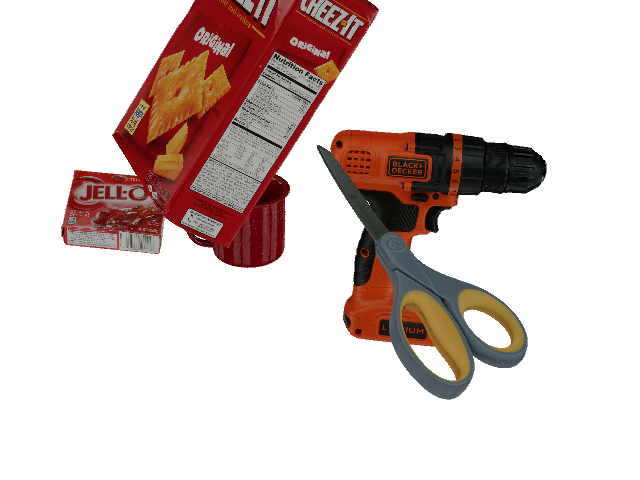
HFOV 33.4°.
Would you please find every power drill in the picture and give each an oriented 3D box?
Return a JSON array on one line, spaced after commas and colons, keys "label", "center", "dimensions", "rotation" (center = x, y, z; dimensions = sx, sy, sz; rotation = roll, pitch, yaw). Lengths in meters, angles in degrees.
[{"label": "power drill", "center": [0.095, -0.003, 0.932], "dimensions": [0.184, 0.188, 0.057], "rotation": [6, 17, 4]}]

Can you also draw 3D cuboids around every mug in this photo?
[{"label": "mug", "center": [-0.092, -0.021, 1.185], "dimensions": [0.117, 0.081, 0.093], "rotation": [-8, 30, -16]}]

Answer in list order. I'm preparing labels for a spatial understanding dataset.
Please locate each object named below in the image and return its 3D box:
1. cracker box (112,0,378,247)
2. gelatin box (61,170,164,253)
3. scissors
[{"label": "cracker box", "center": [-0.068, -0.127, 0.832], "dimensions": [0.072, 0.214, 0.164], "rotation": [24, 16, -34]}, {"label": "gelatin box", "center": [-0.187, -0.027, 0.979], "dimensions": [0.089, 0.073, 0.030], "rotation": [6, -43, -6]}, {"label": "scissors", "center": [0.065, 0.012, 0.671], "dimensions": [0.096, 0.202, 0.016], "rotation": [2, -43, -22]}]
